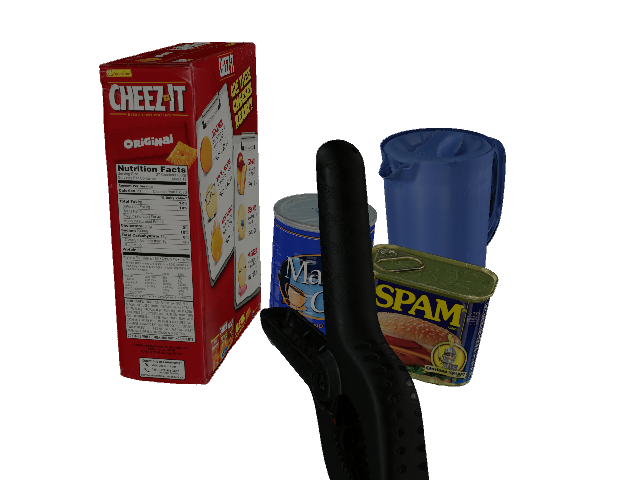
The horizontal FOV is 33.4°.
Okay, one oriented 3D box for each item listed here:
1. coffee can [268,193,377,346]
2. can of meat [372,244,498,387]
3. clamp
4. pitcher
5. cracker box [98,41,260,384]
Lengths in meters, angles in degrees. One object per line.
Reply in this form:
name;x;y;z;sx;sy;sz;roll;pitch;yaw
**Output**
coffee can;0.000;0.034;1.076;0.103;0.140;0.103;4;20;-2
can of meat;0.078;0.059;0.827;0.102;0.084;0.057;14;25;13
clamp;0.017;0.063;0.559;0.036;0.165;0.210;-4;46;-20
pitcher;0.150;-0.011;1.293;0.149;0.243;0.145;0;23;7
cracker box;-0.094;-0.027;0.757;0.072;0.214;0.164;1;15;10
